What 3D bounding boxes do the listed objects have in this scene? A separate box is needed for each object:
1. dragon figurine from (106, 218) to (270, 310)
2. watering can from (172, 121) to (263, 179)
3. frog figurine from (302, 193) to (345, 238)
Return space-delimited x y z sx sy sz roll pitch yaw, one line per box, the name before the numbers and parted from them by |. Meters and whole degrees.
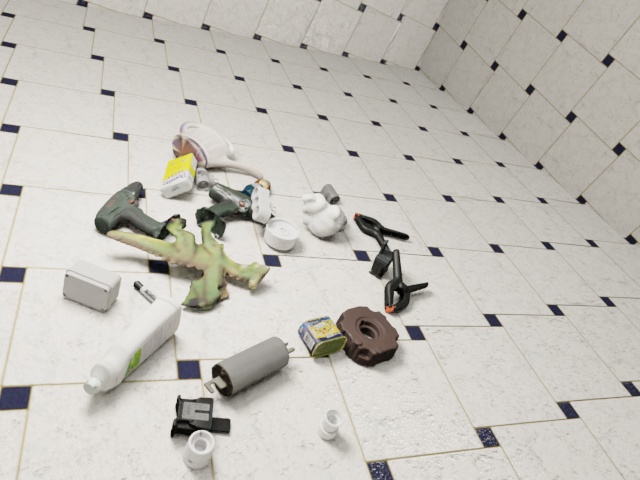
dragon figurine | -0.330 0.071 1.345 0.411 0.119 0.248 -1 48 -29
watering can | -0.377 -0.306 1.836 0.349 0.102 0.228 40 37 8
frog figurine | 0.005 -0.085 1.687 0.137 0.156 0.125 -2 61 21
